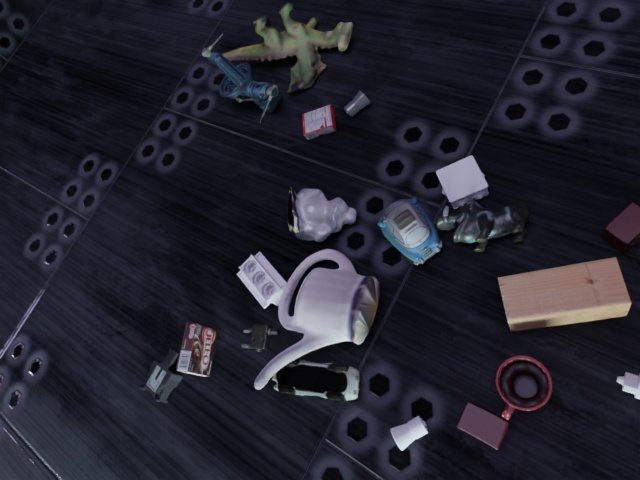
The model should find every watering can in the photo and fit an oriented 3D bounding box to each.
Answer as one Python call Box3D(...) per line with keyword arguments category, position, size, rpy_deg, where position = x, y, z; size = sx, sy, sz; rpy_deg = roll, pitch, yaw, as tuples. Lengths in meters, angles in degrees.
Box3D(category="watering can", position=(0.004, 0.173, 1.110), size=(0.224, 0.102, 0.355), rpy_deg=(6, 58, 25))

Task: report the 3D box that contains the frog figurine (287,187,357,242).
Box3D(category="frog figurine", position=(0.004, -0.063, 1.250), size=(0.159, 0.120, 0.140), rpy_deg=(-1, 52, -16))

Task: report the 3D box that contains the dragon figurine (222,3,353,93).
Box3D(category="dragon figurine", position=(-0.093, -0.537, 1.497), size=(0.408, 0.121, 0.247), rpy_deg=(-26, 67, 12))
